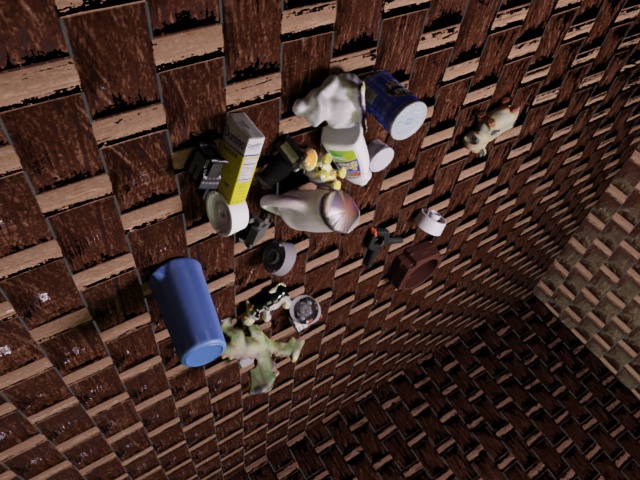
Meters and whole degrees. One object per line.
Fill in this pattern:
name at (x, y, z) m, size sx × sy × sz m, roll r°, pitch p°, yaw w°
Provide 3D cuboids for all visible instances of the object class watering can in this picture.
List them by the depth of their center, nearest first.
watering can at (0.004, -0.066, 1.321) m, size 0.345 × 0.224 × 0.104 m, roll 16°, pitch 80°, yaw -54°

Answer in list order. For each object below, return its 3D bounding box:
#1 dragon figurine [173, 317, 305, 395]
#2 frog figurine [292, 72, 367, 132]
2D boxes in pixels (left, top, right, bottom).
dragon figurine at (-0.226, 0.364, 1.601) m, size 0.413 × 0.246 × 0.119 m, roll -14°, pitch 147°, yaw -39°
frog figurine at (0.022, -0.300, 1.131) m, size 0.159 × 0.125 × 0.135 m, roll -1°, pitch 158°, yaw 8°
